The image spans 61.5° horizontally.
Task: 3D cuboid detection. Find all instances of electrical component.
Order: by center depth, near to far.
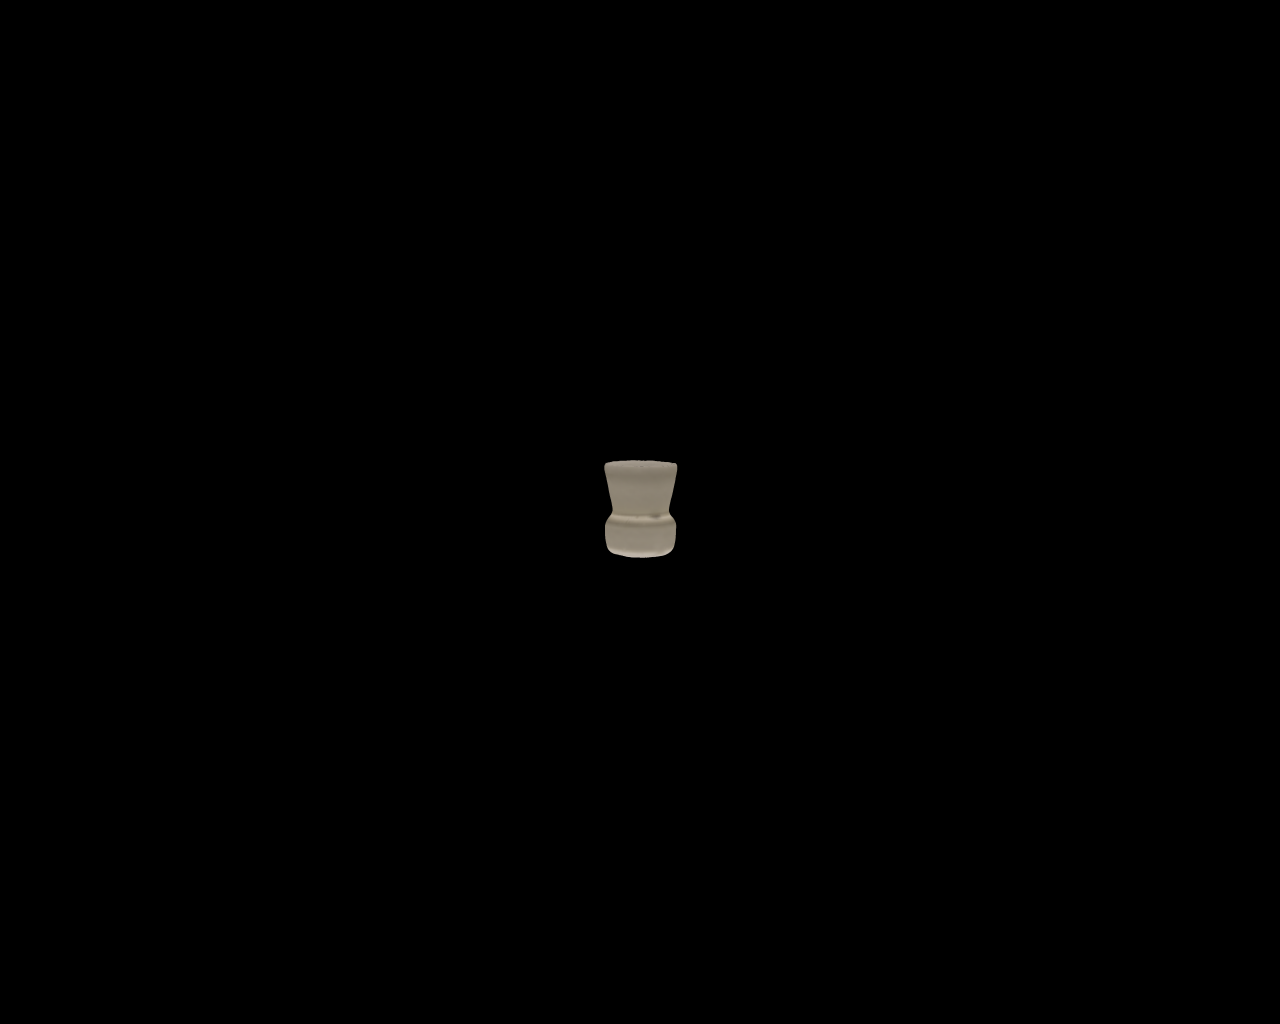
[{"bbox_3d":[0.001,-0.003,0.650,0.045,0.055,0.045,0,8,0],"label":"electrical component"}]
